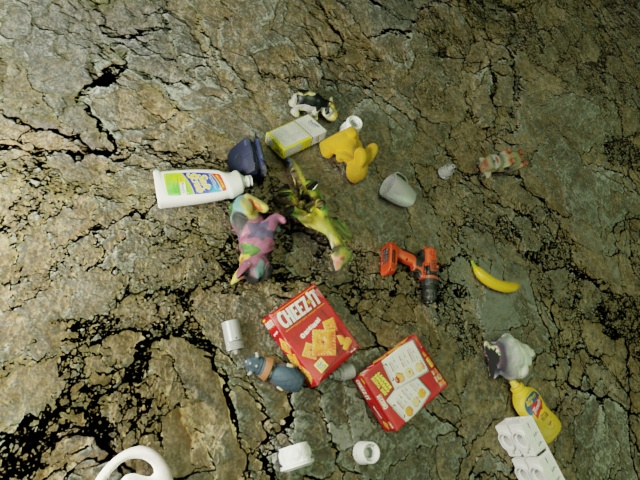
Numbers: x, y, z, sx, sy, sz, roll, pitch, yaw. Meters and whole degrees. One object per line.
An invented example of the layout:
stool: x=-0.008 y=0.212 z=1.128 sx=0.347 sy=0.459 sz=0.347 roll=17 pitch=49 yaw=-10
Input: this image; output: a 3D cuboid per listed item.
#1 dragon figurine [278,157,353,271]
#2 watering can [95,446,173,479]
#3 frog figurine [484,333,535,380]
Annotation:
dragon figurine: x=0.004 y=-0.074 z=1.476 sx=0.239 sy=0.121 sz=0.420 roll=44 pitch=19 yaw=-36
watering can: x=-0.366 y=0.592 z=0.994 sx=0.223 sy=0.102 sz=0.355 roll=21 pitch=59 yaw=-15
frog figurine: x=0.592 y=0.351 z=1.558 sx=0.159 sy=0.120 sz=0.141 roll=-1 pitch=48 yaw=-14
